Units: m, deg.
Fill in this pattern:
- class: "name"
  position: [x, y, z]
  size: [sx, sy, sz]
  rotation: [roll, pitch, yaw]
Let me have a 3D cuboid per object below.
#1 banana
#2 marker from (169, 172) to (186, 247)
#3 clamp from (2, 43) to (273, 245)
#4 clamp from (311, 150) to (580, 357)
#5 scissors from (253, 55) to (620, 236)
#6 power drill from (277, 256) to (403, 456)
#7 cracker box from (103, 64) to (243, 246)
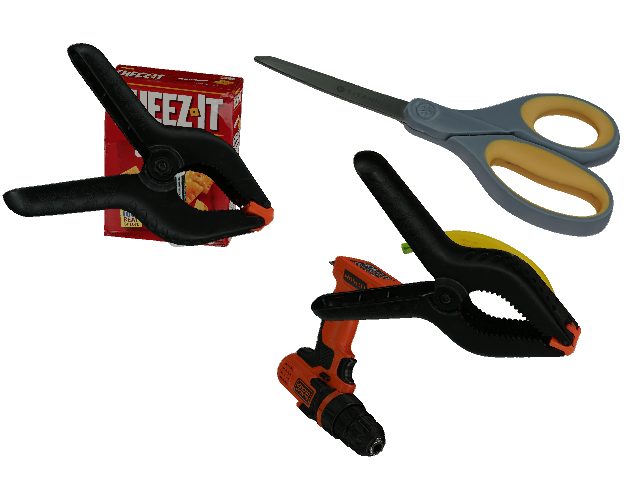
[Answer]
- class: "banana"
  position: [0.169, 0.029, 1.047]
  size: [0.069, 0.037, 0.198]
  rotation: [-37, 37, -22]
- class: "marker"
  position: [-0.143, -0.050, 1.059]
  size: [0.020, 0.121, 0.020]
  rotation: [1, 29, -1]
- class: "clamp"
  position: [-0.110, -0.056, 0.701]
  size: [0.171, 0.120, 0.039]
  rotation: [15, -7, -19]
- class: "clamp"
  position: [0.097, 0.026, 0.805]
  size: [0.210, 0.165, 0.036]
  rotation: [19, 40, 15]
- class: "scissors"
  position: [0.071, -0.071, 0.565]
  size: [0.202, 0.016, 0.096]
  rotation: [34, 56, 18]
- class: "power drill"
  position: [0.036, 0.125, 1.198]
  size: [0.057, 0.188, 0.185]
  rotation: [13, 15, -42]
- class: "cracker box"
  position: [-0.188, -0.104, 1.357]
  size: [0.164, 0.214, 0.072]
  rotation: [6, 23, 2]
